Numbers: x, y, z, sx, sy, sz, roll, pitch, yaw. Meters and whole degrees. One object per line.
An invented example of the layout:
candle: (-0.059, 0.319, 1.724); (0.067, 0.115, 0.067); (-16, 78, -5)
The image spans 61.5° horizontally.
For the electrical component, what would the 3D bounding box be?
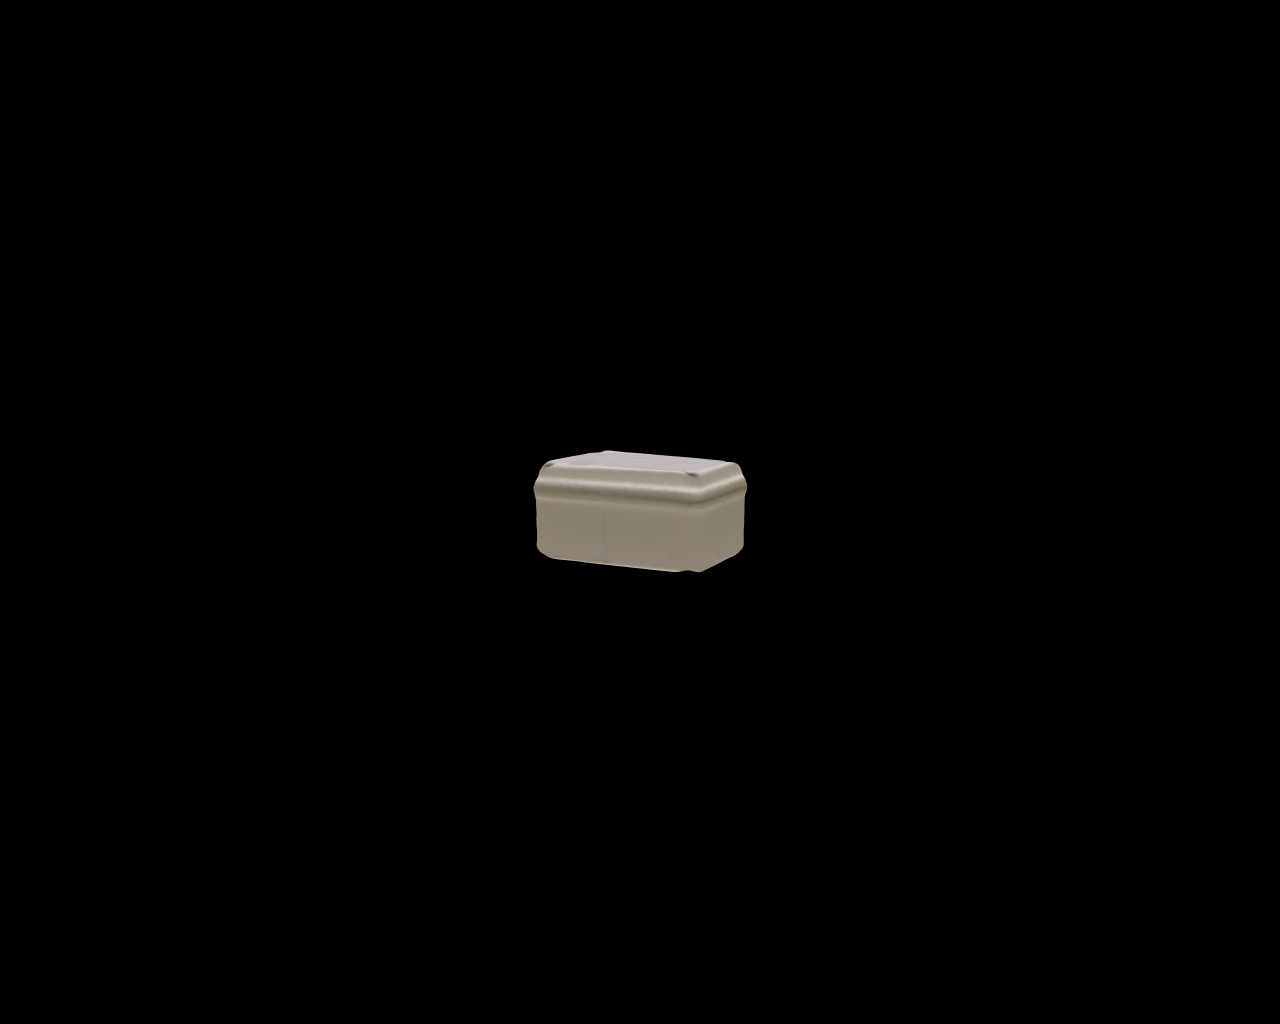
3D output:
electrical component: (0.001, -0.003, 0.650); (0.113, 0.057, 0.078); (5, 12, 28)
